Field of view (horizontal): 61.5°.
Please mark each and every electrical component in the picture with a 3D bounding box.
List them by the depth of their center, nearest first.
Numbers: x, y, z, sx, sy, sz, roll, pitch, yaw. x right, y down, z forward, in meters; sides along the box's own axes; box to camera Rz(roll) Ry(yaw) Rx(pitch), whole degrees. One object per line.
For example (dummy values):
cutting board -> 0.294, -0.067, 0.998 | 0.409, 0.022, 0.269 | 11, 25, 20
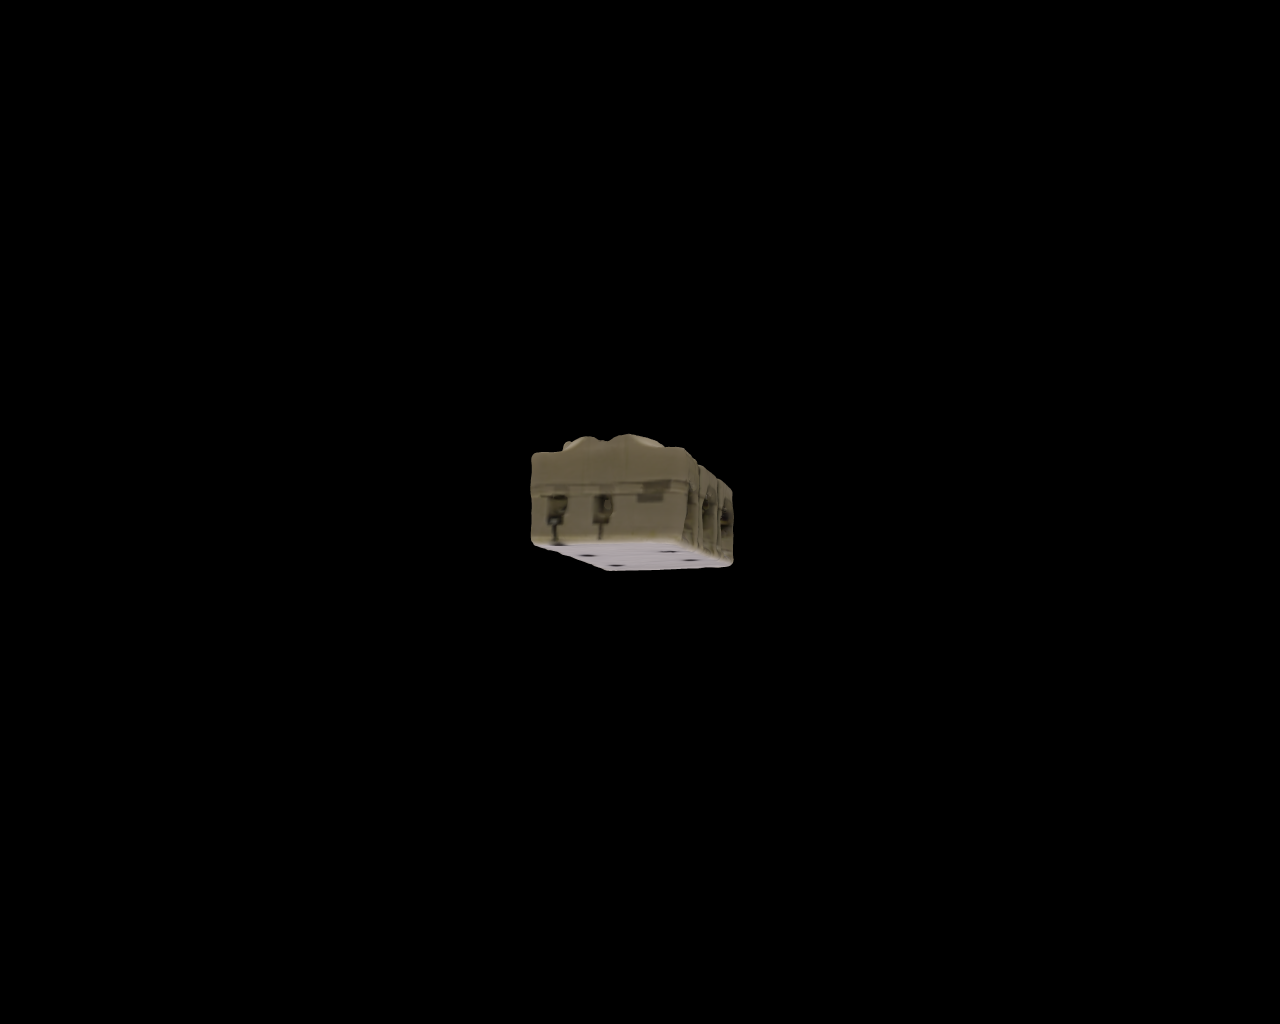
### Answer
electrical component -> 0.001, -0.003, 0.650 | 0.089, 0.061, 0.150 | -3, -9, 15
